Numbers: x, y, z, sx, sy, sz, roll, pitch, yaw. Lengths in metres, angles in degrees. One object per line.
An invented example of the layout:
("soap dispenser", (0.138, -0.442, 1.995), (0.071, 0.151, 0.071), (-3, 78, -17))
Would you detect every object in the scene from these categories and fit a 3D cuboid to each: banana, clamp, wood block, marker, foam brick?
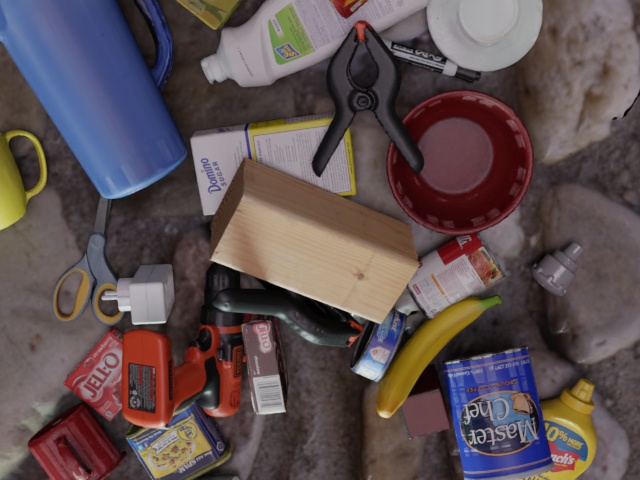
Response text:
("banana", (0.122, 0.125, 1.217), (0.197, 0.070, 0.037), (-45, 98, -17))
("clamp", (0.057, -0.143, 1.130), (0.120, 0.039, 0.171), (5, 111, 0))
("wood block", (-0.008, 0.002, 1.163), (0.206, 0.090, 0.091), (22, 118, -16))
("marker", (0.120, -0.198, 1.180), (0.121, 0.020, 0.020), (16, 103, -4))
("foam brick", (0.118, 0.188, 1.245), (0.053, 0.078, 0.051), (-16, 104, 6))
("clamp", (-0.040, 0.068, 1.189), (0.209, 0.164, 0.036), (34, 114, -17))

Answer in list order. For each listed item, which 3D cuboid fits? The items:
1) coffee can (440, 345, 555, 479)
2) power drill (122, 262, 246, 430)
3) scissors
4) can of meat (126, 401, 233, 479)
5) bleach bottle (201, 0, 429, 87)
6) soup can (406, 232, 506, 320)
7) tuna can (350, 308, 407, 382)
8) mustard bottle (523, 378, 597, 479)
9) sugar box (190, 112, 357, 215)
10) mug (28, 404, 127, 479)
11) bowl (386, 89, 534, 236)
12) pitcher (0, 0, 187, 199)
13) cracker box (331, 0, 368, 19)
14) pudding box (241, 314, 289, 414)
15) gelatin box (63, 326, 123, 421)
("coffee can", (0.201, 0.198, 1.212), (0.103, 0.103, 0.140), (-11, 83, 3))
("power drill", (-0.142, 0.120, 1.178), (0.057, 0.187, 0.184), (3, 97, 27))
("scissors", (-0.243, 0.016, 1.237), (0.096, 0.016, 0.202), (28, 102, -8))
("can of meat", (-0.169, 0.240, 1.271), (0.102, 0.057, 0.084), (-29, 100, 6))
("bleach bottle", (-0.015, -0.242, 1.149), (0.251, 0.068, 0.102), (-24, 102, 8))
("soup can", (0.150, 0.038, 1.213), (0.102, 0.068, 0.068), (-32, 102, 8))
("tuna can", (0.066, 0.117, 1.224), (0.033, 0.086, 0.086), (24, 103, -4))
("mustard bottle", (0.273, 0.250, 1.269), (0.096, 0.058, 0.192), (27, 102, 6))
("sugar box", (-0.050, -0.087, 1.195), (0.176, 0.048, 0.093), (-6, 107, 5))
("mug", (-0.287, 0.248, 1.245), (0.093, 0.117, 0.081), (-35, 97, -5))
("bowl", (0.153, -0.089, 1.187), (0.162, 0.055, 0.162), (0, 104, 0))
("pitcher", (-0.233, -0.176, 1.140), (0.149, 0.145, 0.243), (-22, 107, 18))
("cracker box", (0.014, -0.361, 1.077), (0.164, 0.072, 0.214), (-41, 76, 9))
("pudding box", (-0.062, 0.132, 1.226), (0.039, 0.090, 0.113), (-6, 104, 3))
("gelatin box", (-0.248, 0.159, 1.264), (0.073, 0.030, 0.089), (42, 100, -9))
